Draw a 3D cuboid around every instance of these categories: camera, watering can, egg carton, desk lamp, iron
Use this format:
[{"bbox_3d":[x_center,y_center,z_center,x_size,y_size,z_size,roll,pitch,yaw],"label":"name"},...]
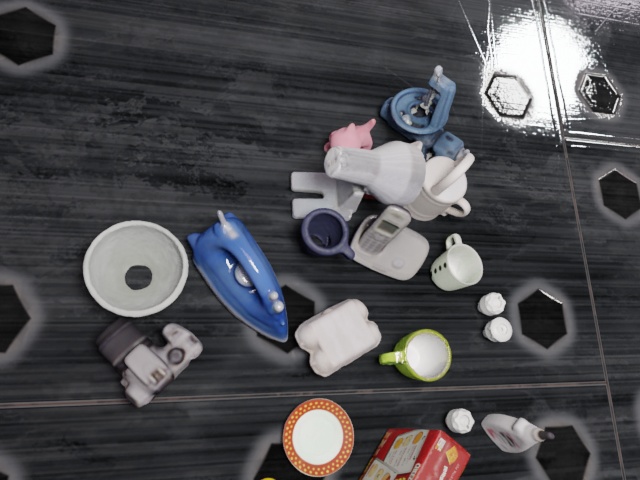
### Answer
[{"bbox_3d":[-0.286,0.181,0.938,0.137,0.100,0.143,44,67,0],"label":"camera"},{"bbox_3d":[0.233,-0.119,1.137,0.173,0.193,0.101,25,68,-8],"label":"watering can"},{"bbox_3d":[0.033,0.176,1.053,0.150,0.069,0.107,-28,83,-22],"label":"egg carton"},{"bbox_3d":[0.066,-0.110,1.073,0.203,0.213,0.118,0,73,-17],"label":"desk lamp"},{"bbox_3d":[-0.120,0.064,1.002,0.119,0.141,0.258,-35,85,-23],"label":"iron"}]

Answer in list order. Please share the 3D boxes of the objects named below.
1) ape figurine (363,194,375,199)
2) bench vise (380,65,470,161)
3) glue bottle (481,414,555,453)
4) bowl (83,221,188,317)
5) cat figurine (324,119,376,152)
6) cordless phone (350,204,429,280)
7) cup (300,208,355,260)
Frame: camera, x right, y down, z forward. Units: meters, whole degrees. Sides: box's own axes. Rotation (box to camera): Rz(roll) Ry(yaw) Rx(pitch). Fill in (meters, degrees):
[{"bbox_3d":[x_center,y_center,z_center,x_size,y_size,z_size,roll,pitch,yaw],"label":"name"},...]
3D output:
[{"bbox_3d":[0.132,-0.119,1.162,0.078,0.092,0.076,38,67,-2],"label":"ape figurine"},{"bbox_3d":[0.241,-0.255,1.167,0.207,0.219,0.121,28,68,-7],"label":"bench vise"},{"bbox_3d":[0.366,0.353,1.042,0.078,0.173,0.037,46,67,1],"label":"glue bottle"},{"bbox_3d":[-0.314,0.055,0.983,0.168,0.074,0.167,5,72,-15],"label":"bowl"},{"bbox_3d":[0.063,-0.202,1.153,0.128,0.117,0.067,-37,86,-23],"label":"cat figurine"},{"bbox_3d":[0.147,-0.001,1.079,0.148,0.184,0.094,22,68,-9],"label":"cordless phone"},{"bbox_3d":[0.010,0.004,1.085,0.118,0.094,0.092,40,67,-2],"label":"cup"}]
